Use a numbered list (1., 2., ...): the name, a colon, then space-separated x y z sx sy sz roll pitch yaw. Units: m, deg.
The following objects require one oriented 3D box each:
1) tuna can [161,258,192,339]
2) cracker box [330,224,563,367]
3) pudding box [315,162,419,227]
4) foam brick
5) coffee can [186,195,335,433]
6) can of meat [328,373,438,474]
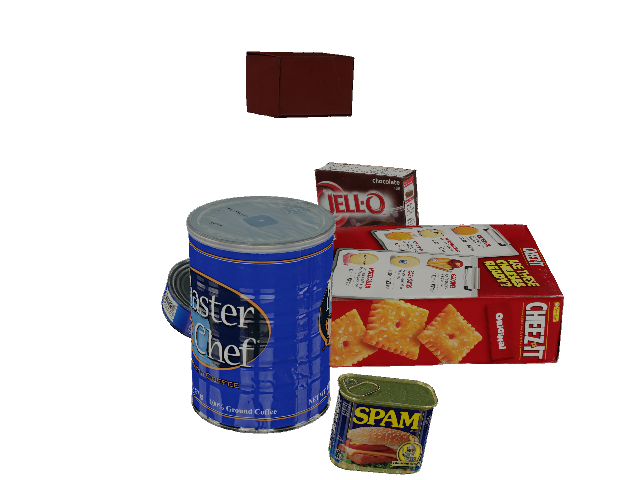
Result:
1. tuna can: -0.103 0.056 0.991 0.086 0.034 0.086 15 34 -11
2. cracker box: 0.088 0.046 0.937 0.213 0.072 0.164 0 22 0
3. pudding box: 0.052 -0.036 1.171 0.114 0.090 0.039 6 24 29
4. foam brick: -0.017 -0.131 0.897 0.078 0.051 0.053 -6 16 -34
5. coffee can: -0.042 0.050 0.756 0.103 0.140 0.103 1 20 -1
6. can of meat: 0.062 0.190 1.100 0.102 0.084 0.057 7 19 -7
